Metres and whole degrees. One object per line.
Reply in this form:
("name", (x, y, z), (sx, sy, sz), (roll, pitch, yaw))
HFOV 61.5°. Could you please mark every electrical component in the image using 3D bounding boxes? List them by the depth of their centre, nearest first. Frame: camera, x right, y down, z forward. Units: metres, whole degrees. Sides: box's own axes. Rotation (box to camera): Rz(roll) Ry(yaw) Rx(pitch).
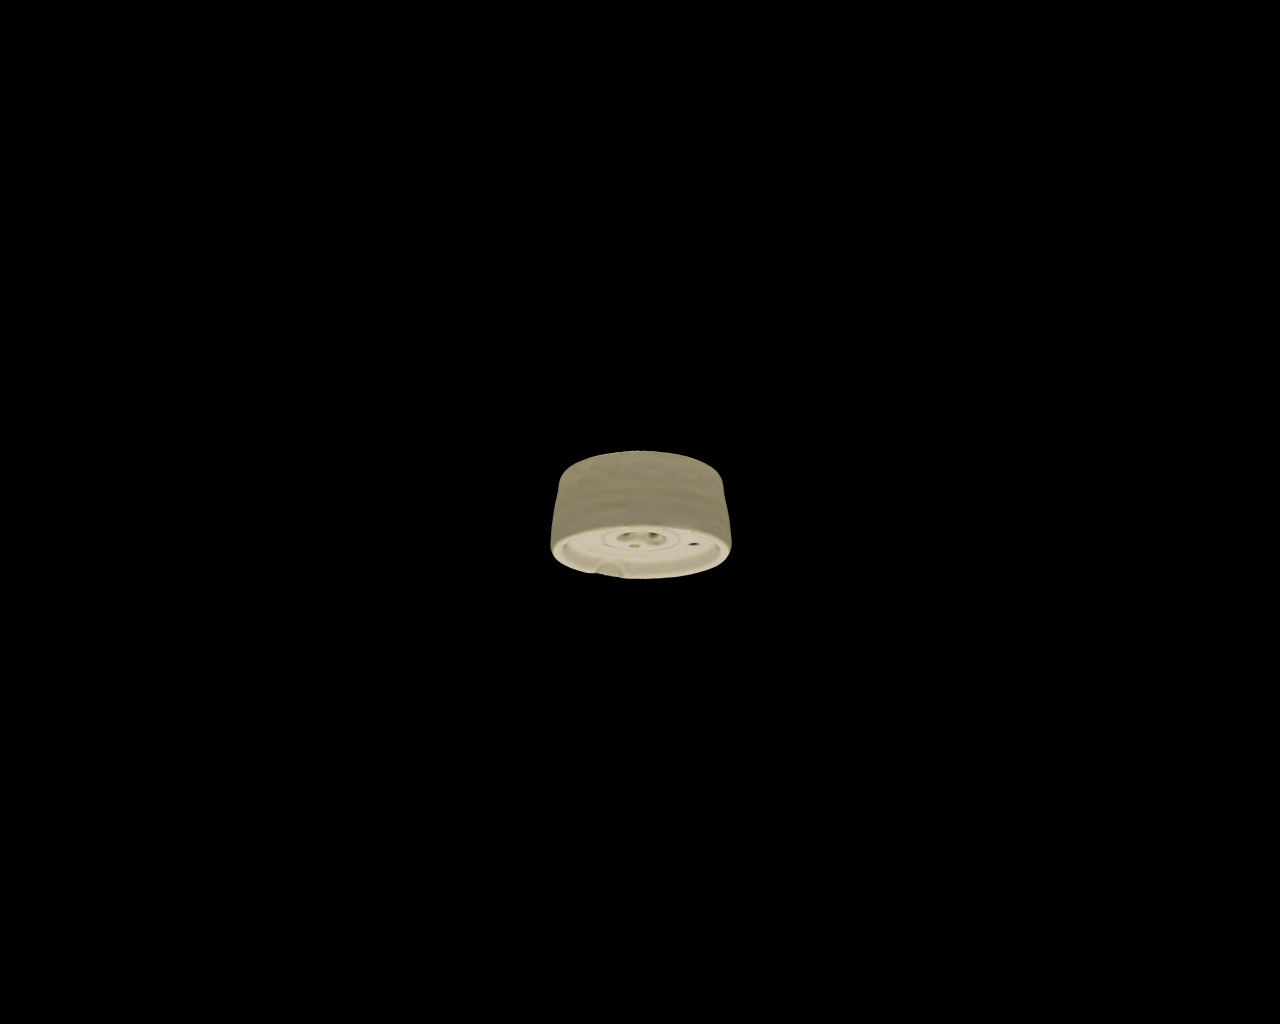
("electrical component", (0.001, -0.003, 0.650), (0.108, 0.060, 0.108), (0, -19, 0))
